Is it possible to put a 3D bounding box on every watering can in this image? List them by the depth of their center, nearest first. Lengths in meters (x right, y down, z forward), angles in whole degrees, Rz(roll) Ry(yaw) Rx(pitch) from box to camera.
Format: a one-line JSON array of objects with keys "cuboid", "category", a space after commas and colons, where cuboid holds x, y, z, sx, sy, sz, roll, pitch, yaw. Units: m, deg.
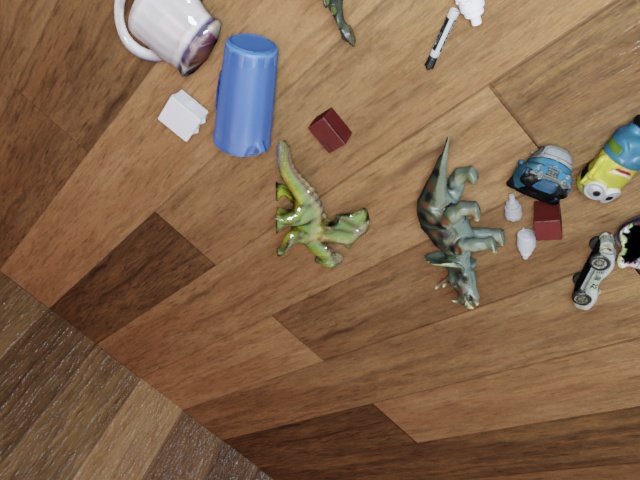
[{"cuboid": [-0.296, -0.477, 1.039, 0.223, 0.106, 0.342, 38, 135, -12], "category": "watering can"}]

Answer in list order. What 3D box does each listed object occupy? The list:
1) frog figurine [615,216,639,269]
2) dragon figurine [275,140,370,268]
[{"cuboid": [0.685, 0.013, 1.041, 0.159, 0.125, 0.135, 8, 136, -33], "category": "frog figurine"}, {"cuboid": [0.004, -0.065, 1.293, 0.243, 0.125, 0.400, 4, 135, -2], "category": "dragon figurine"}]
